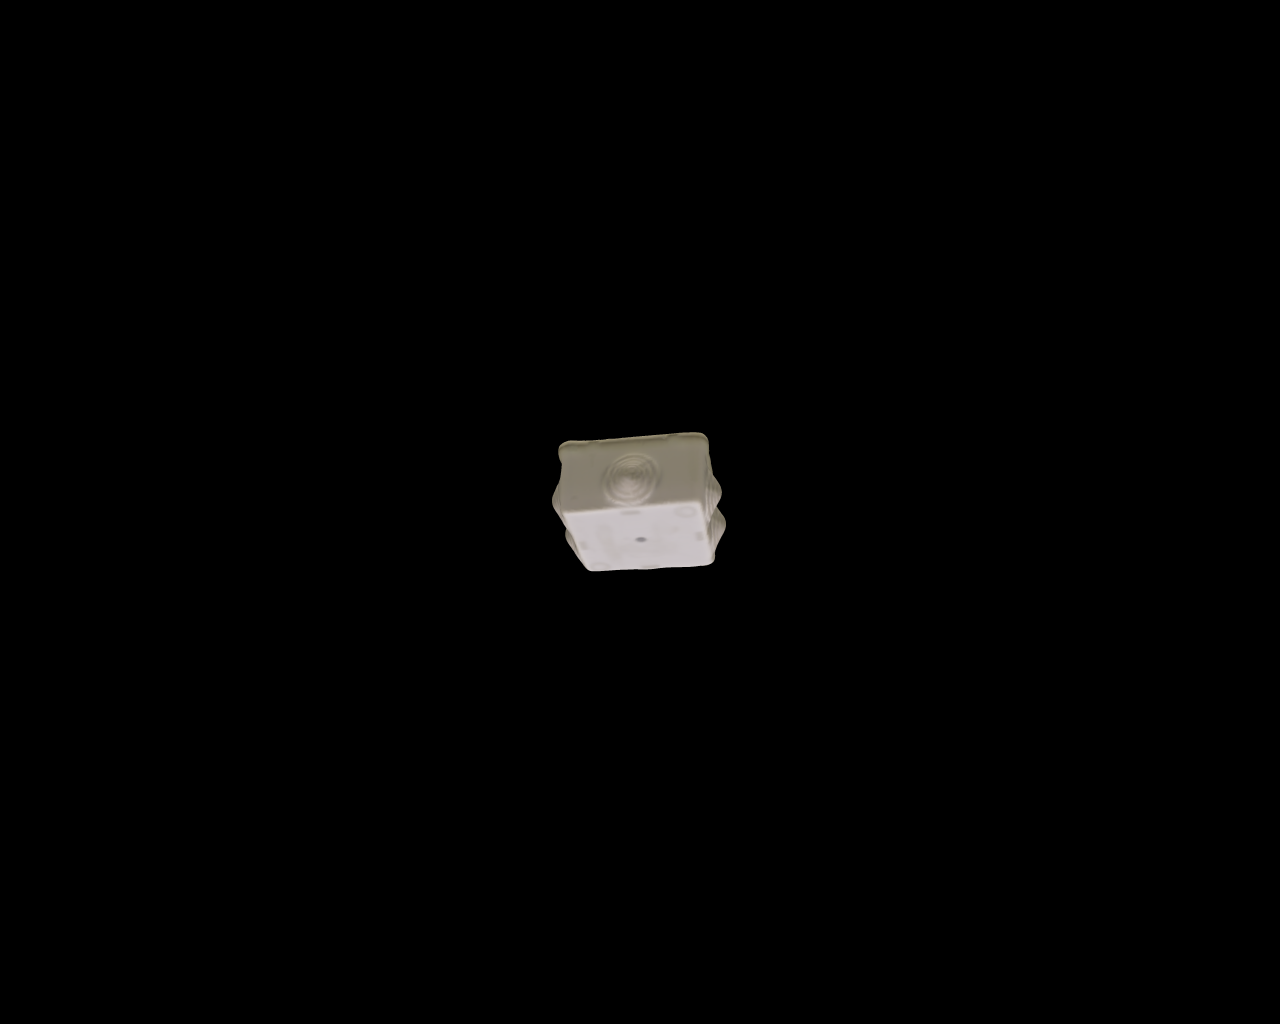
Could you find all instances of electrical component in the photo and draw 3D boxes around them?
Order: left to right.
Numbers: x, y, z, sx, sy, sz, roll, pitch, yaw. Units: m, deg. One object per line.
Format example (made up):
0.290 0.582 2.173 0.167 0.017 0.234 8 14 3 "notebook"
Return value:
0.001 -0.003 0.650 0.100 0.048 0.099 -4 -29 7 "electrical component"
